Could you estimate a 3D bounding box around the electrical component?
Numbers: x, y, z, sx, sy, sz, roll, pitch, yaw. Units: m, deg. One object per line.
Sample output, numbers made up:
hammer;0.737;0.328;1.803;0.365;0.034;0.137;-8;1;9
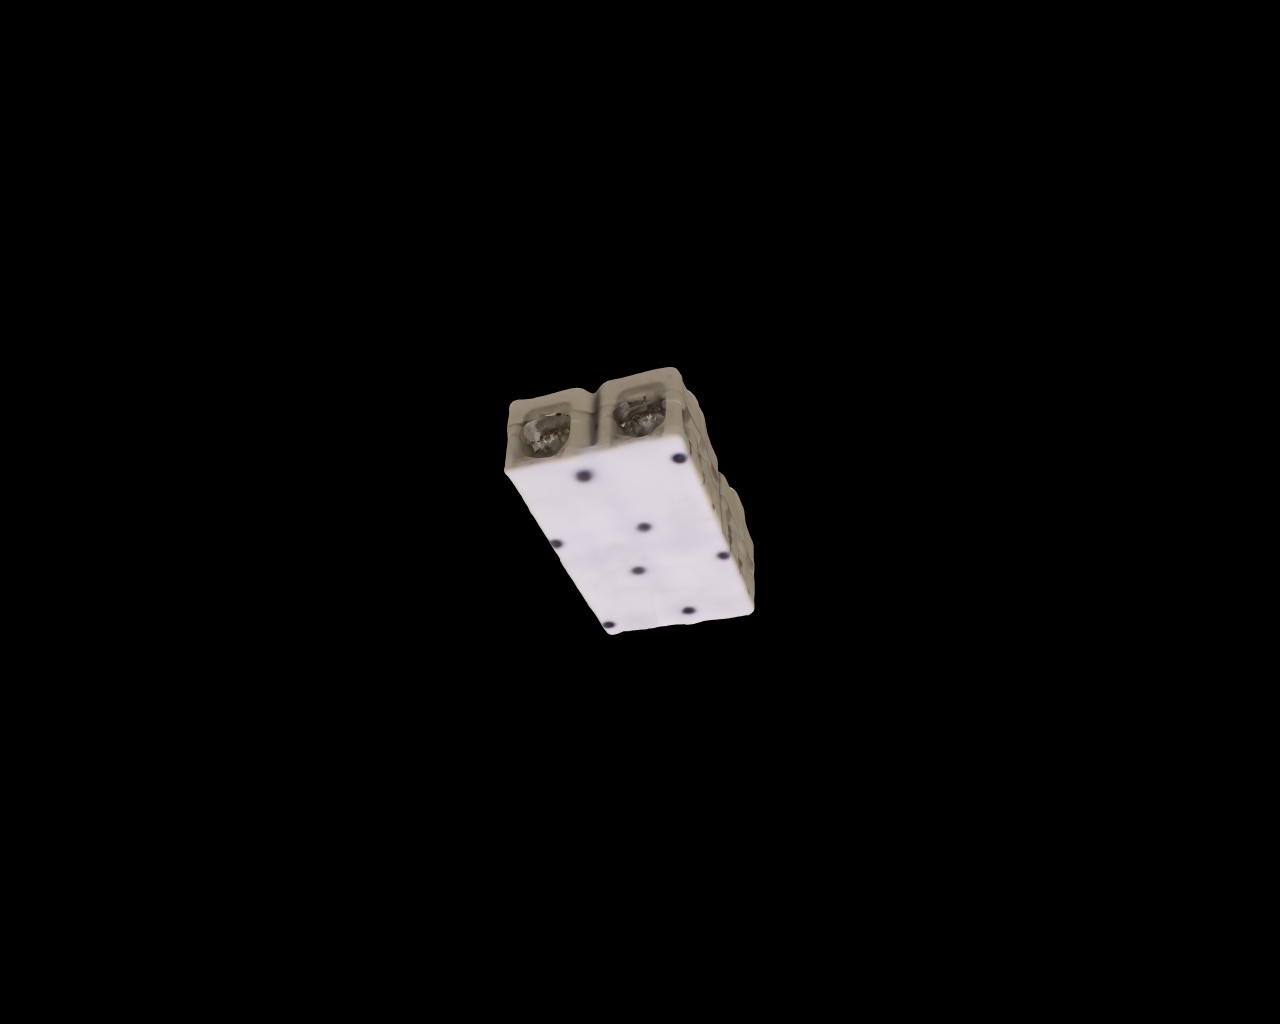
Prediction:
electrical component;0.001;-0.003;0.650;0.105;0.060;0.186;-11;-39;14
